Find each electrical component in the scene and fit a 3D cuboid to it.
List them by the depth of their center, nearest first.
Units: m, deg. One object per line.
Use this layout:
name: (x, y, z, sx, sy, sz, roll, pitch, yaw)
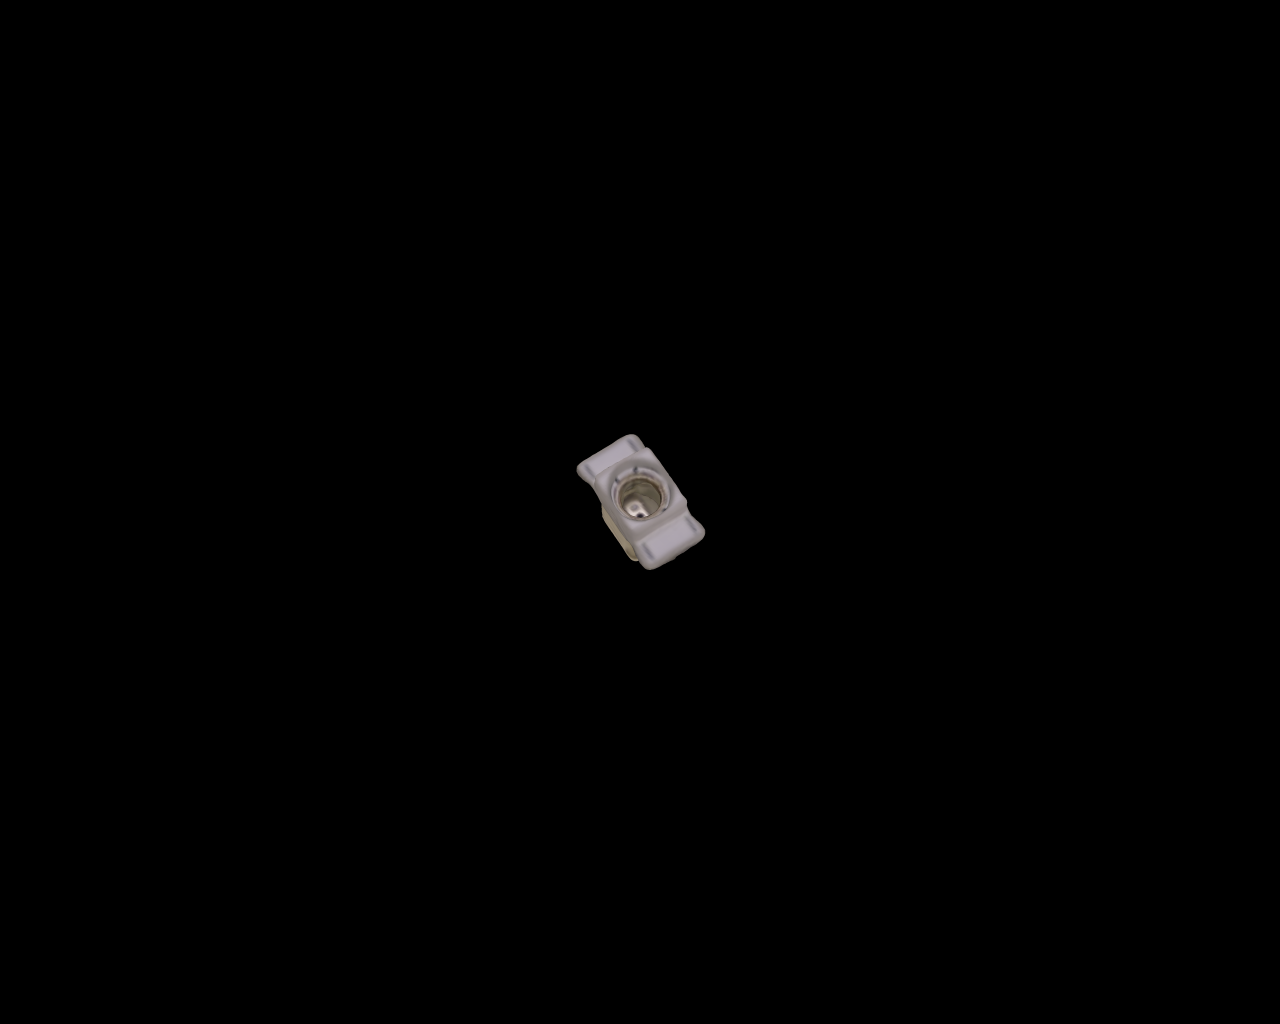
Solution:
electrical component: (0.001, -0.003, 0.650, 0.042, 0.081, 0.063, -30, -19, -12)
